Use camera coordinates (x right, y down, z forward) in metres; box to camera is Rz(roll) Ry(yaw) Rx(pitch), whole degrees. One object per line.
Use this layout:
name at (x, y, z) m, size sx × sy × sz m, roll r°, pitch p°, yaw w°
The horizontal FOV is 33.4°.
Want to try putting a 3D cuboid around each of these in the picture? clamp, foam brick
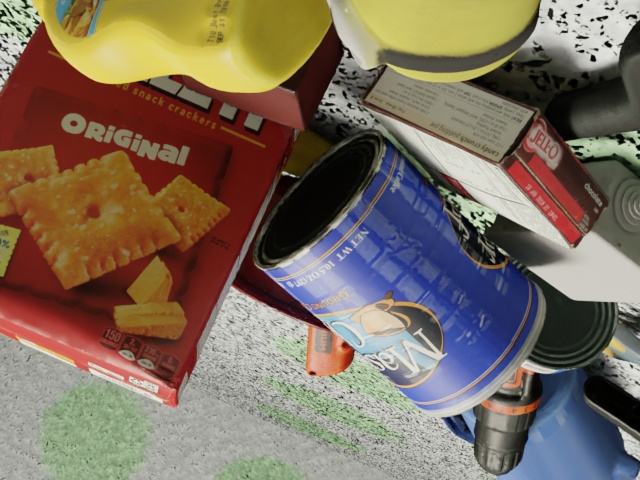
clamp at (0.309, 0.173, 0.782) m, size 0.210 × 0.036 × 0.165 m, roll 47°, pitch 155°, yaw -15°
foam brick at (-0.034, -0.102, 0.580) m, size 0.078 × 0.053 × 0.051 m, roll 20°, pitch 164°, yaw 11°
clamp at (0.155, -0.063, 0.466) m, size 0.120 × 0.039 × 0.171 m, roll 15°, pitch 163°, yaw 17°

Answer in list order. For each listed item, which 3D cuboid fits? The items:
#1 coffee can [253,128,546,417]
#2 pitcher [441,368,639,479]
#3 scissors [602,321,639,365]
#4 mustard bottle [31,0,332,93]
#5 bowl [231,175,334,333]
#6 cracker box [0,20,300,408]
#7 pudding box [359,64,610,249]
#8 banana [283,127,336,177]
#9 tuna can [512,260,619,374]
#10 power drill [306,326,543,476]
coffee can at (0.046, 0.020, 0.615) m, size 0.140 × 0.102 × 0.103 m, roll 42°, pitch 159°, yaw -19°
pitcher at (0.192, 0.165, 0.995) m, size 0.145 × 0.149 × 0.242 m, roll 63°, pitch -174°, yaw 36°
scissors at (0.258, 0.099, 0.810) m, size 0.202 × 0.016 × 0.096 m, roll 35°, pitch 174°, yaw 10°
mustard bottle at (-0.078, -0.119, 0.507) m, size 0.192 × 0.096 × 0.058 m, roll 10°, pitch 159°, yaw 42°
bowl at (-0.005, 0.001, 0.716) m, size 0.162 × 0.055 × 0.162 m, roll 23°, pitch -163°, yaw -8°
cracker box at (-0.114, -0.033, 0.624) m, size 0.164 × 0.213 × 0.072 m, roll 24°, pitch 163°, yaw -1°
pudding box at (0.086, -0.048, 0.561) m, size 0.114 × 0.039 × 0.090 m, roll 31°, pitch 173°, yaw 46°
banana at (-0.058, -0.080, 0.729) m, size 0.198 × 0.037 × 0.069 m, roll 22°, pitch -175°, yaw 11°
tuna can at (0.158, 0.049, 0.735) m, size 0.086 × 0.086 × 0.034 m, roll 24°, pitch 166°, yaw 0°
power drill at (0.085, 0.091, 0.846) m, size 0.188 × 0.057 × 0.184 m, roll 12°, pitch 117°, yaw 16°
